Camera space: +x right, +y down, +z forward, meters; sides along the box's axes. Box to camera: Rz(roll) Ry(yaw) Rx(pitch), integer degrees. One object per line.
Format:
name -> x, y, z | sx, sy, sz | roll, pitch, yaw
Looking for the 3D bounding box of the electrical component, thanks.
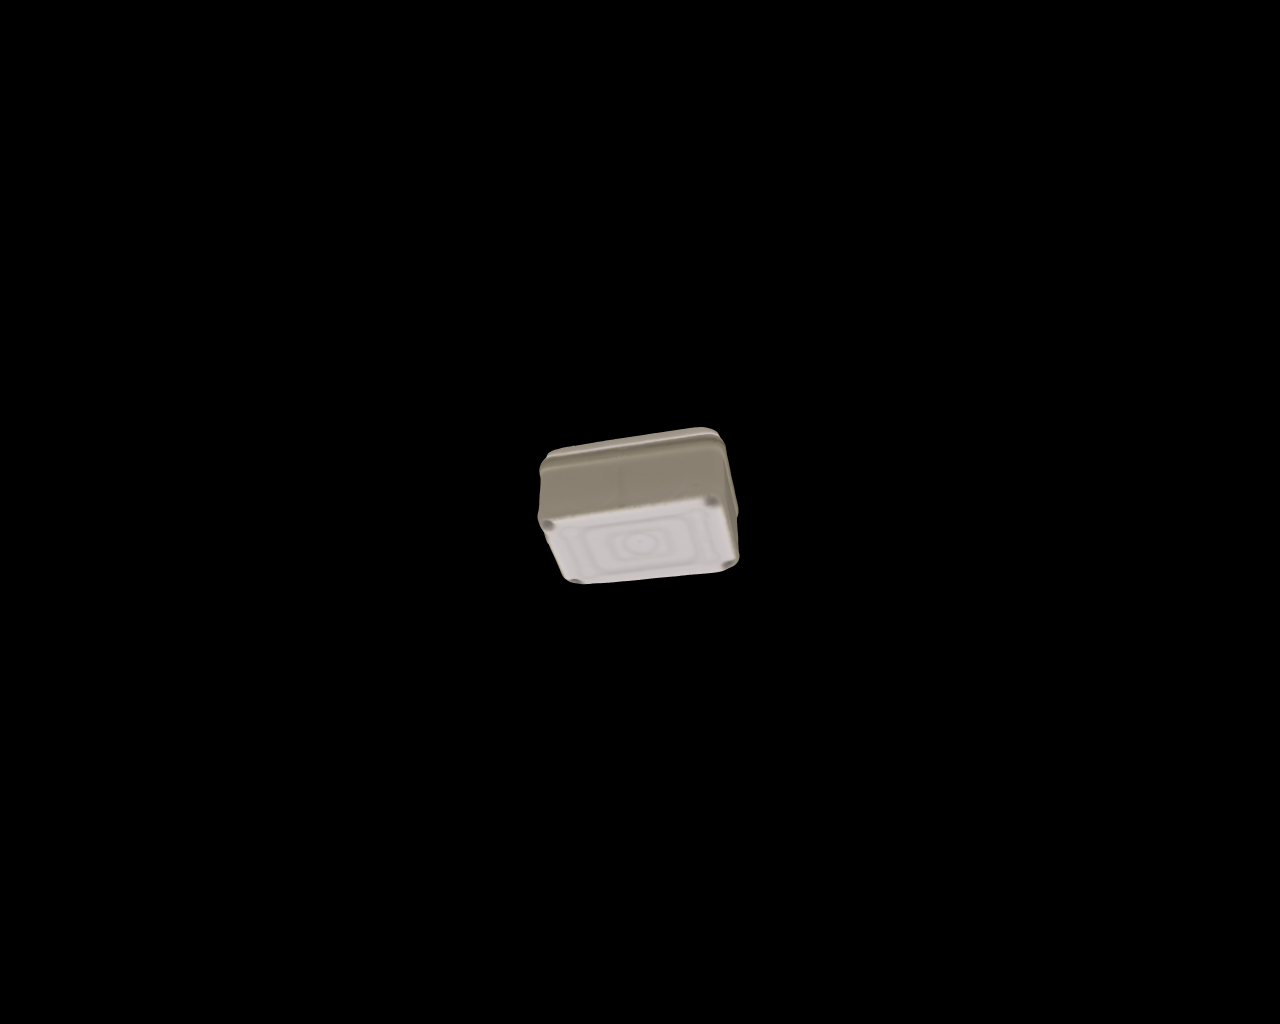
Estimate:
electrical component -> 0.001, -0.003, 0.650 | 0.113, 0.057, 0.078 | -7, -39, 9
